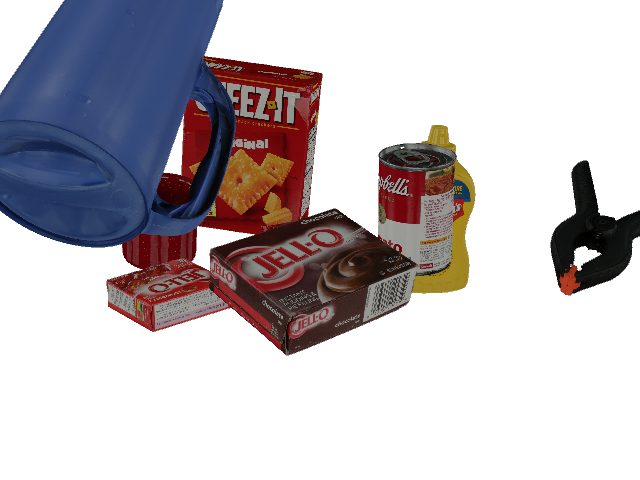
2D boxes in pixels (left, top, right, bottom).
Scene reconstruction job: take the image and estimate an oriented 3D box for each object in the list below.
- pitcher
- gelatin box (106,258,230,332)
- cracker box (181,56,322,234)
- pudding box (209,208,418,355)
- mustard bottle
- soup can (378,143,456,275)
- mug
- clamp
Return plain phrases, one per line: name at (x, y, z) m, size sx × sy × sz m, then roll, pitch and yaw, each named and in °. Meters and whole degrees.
pitcher at (-0.146, -0.119, 0.805) m, size 0.145 × 0.242 × 0.149 m, roll -3°, pitch -41°, yaw 26°
gelatin box at (-0.136, 0.047, 0.962) m, size 0.089 × 0.030 × 0.073 m, roll -17°, pitch 27°, yaw -39°
cracker box at (-0.092, -0.116, 1.374) m, size 0.164 × 0.214 × 0.072 m, roll 9°, pitch 23°, yaw 7°
pudding box at (-0.006, 0.025, 0.721) m, size 0.113 × 0.039 × 0.090 m, roll -17°, pitch 39°, yaw -36°
mustard bottle at (0.129, -0.037, 1.226) m, size 0.096 × 0.192 × 0.058 m, roll 0°, pitch 17°, yaw -12°
soup can at (0.085, -0.028, 0.946) m, size 0.068 × 0.102 × 0.068 m, roll -1°, pitch 23°, yaw 0°
mug at (-0.182, -0.024, 1.175) m, size 0.093 × 0.081 × 0.117 m, roll -12°, pitch 32°, yaw -28°
clamp at (0.278, -0.016, 1.086) m, size 0.120 × 0.039 × 0.171 m, roll 29°, pitch 53°, yaw 32°
